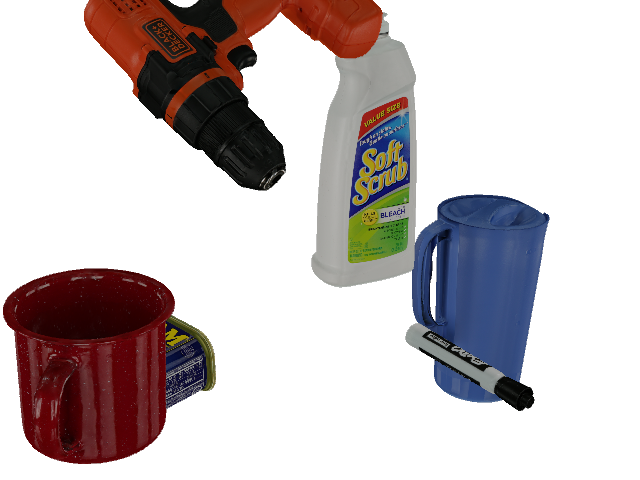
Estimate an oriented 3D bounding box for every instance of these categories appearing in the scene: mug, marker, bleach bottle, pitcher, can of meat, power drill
[{"bbox_3d":[-0.130,0.076,0.591,0.093,0.081,0.117,4,23,5],"label":"mug"},{"bbox_3d":[0.112,0.095,0.804,0.020,0.020,0.121,0,21,-42],"label":"marker"},{"bbox_3d":[0.041,-0.086,1.004,0.102,0.251,0.068,-11,24,-22],"label":"bleach bottle"},{"bbox_3d":[0.193,0.073,1.313,0.149,0.243,0.144,7,20,14],"label":"pitcher"},{"bbox_3d":[-0.150,0.100,0.867,0.102,0.057,0.083,23,34,38],"label":"can of meat"},{"bbox_3d":[-0.044,-0.134,0.753,0.187,0.184,0.057,-34,-16,-35],"label":"power drill"}]
